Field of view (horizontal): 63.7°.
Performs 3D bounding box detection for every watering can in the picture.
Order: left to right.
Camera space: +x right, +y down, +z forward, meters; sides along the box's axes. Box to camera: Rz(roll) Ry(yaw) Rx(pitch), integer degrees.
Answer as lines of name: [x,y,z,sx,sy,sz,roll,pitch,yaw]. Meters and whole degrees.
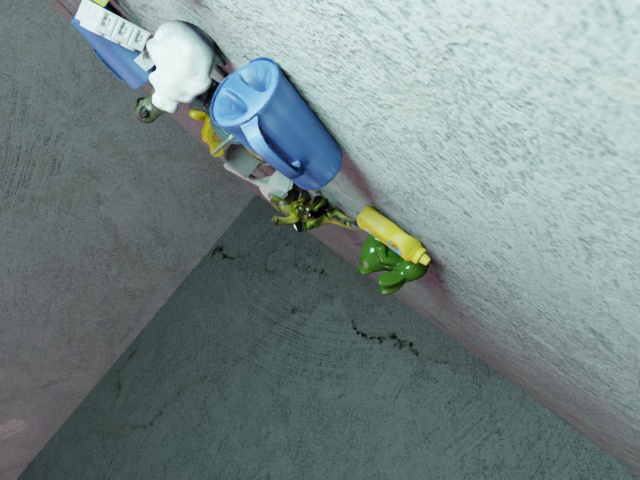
watering can: [-0.177,-0.191,1.889,0.345,0.104,0.227,22,-174,-29]

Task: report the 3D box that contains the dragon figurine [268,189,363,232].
dragon figurine: [0.005,-0.081,1.600,0.412,0.121,0.243,17,-173,19]

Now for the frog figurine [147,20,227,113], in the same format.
frog figurine: [-0.269,-0.324,0.967,0.136,0.160,0.123,41,173,-17]
